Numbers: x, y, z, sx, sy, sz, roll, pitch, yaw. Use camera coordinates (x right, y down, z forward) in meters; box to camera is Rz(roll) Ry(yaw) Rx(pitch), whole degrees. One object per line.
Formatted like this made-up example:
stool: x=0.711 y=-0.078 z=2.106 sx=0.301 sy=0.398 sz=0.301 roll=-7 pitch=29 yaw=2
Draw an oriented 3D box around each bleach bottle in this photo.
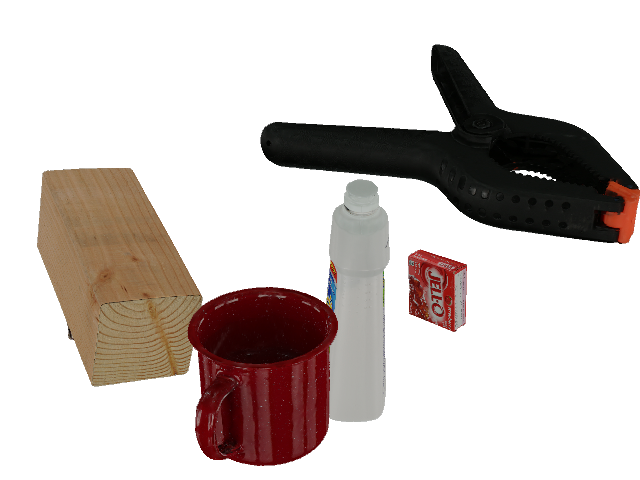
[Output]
bleach bottle: x=0.034 y=0.051 z=1.008 sx=0.068 sy=0.251 sz=0.102 roll=0 pitch=36 yaw=-2

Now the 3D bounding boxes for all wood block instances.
wood block: x=-0.188 y=0.026 z=0.968 sx=0.090 sy=0.091 sz=0.206 roll=-4 pitch=36 yaw=-28

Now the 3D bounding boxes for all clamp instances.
clamp: x=0.079 y=-0.049 z=0.605 sx=0.164 sy=0.036 sz=0.210 roll=-26 pitch=42 yaw=-28

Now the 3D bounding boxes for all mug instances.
mug: x=-0.040 y=0.093 z=0.667 sx=0.093 sy=0.081 sz=0.117 roll=12 pitch=30 yaw=23

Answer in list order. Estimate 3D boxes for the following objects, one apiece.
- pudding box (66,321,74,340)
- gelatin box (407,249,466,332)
pudding box: x=-0.218 y=0.087 z=1.214 sx=0.114 sy=0.039 sz=0.090 roll=3 pitch=17 yaw=17
gelatin box: x=0.148 y=0.063 z=1.355 sx=0.073 sy=0.089 sz=0.030 roll=21 pitch=36 yaw=38
